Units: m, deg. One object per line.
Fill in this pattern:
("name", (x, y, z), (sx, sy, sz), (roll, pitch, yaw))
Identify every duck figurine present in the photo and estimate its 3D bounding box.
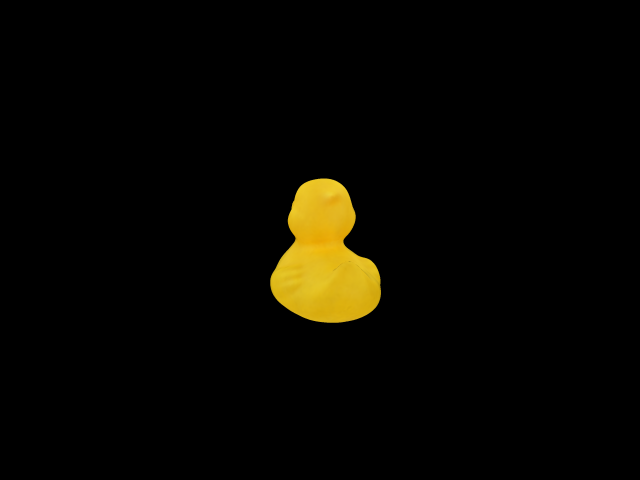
("duck figurine", (0.004, 0.001, 0.400), (0.078, 0.086, 0.104), (-7, 21, -18))
